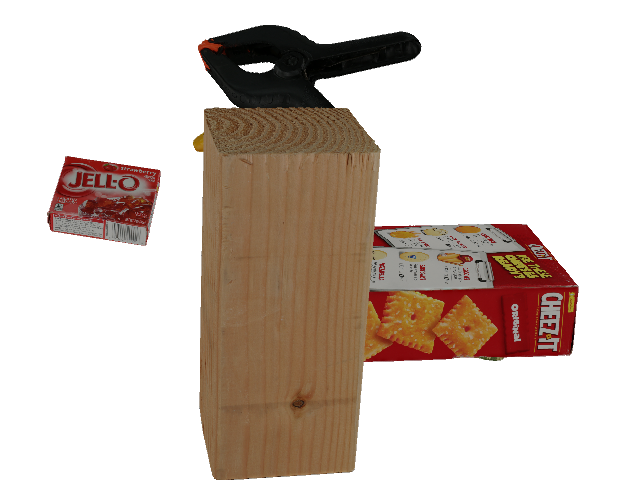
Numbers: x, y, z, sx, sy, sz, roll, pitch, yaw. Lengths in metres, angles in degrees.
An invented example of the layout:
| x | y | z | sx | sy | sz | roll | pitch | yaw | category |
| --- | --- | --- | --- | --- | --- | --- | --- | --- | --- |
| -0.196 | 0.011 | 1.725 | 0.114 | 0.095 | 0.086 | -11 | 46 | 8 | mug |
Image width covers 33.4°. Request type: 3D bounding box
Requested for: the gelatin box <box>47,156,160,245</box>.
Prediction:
| x | y | z | sx | sy | sz | roll | pitch | yaw | category |
| --- | --- | --- | --- | --- | --- | --- | --- | --- | --- |
| -0.194 | -0.037 | 0.964 | 0.089 | 0.073 | 0.030 | 9 | -43 | -5 | gelatin box |

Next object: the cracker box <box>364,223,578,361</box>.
| x | y | z | sx | sy | sz | roll | pitch | yaw | category |
| --- | --- | --- | --- | --- | --- | --- | --- | --- | --- |
| 0.094 | 0.043 | 0.925 | 0.213 | 0.072 | 0.164 | -1 | 19 | -4 | cracker box |

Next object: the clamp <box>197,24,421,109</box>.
| x | y | z | sx | sy | sz | roll | pitch | yaw | category |
| --- | --- | --- | --- | --- | --- | --- | --- | --- | --- |
| -0.009 | -0.134 | 0.826 | 0.172 | 0.120 | 0.039 | 25 | -31 | 20 | clamp |

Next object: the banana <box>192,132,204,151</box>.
| x | y | z | sx | sy | sz | roll | pitch | yaw | category |
| --- | --- | --- | --- | --- | --- | --- | --- | --- | --- |
| -0.056 | -0.127 | 1.305 | 0.198 | 0.037 | 0.069 | 7 | 39 | 17 | banana |

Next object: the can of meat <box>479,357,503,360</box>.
| x | y | z | sx | sy | sz | roll | pitch | yaw | category |
| --- | --- | --- | --- | --- | --- | --- | --- | --- | --- |
| 0.175 | 0.078 | 1.192 | 0.057 | 0.084 | 0.102 | 5 | 14 | -18 | can of meat |

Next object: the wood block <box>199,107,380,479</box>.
| x | y | z | sx | sy | sz | roll | pitch | yaw | category |
| --- | --- | --- | --- | --- | --- | --- | --- | --- | --- |
| -0.024 | 0.031 | 0.642 | 0.090 | 0.206 | 0.090 | -1 | 23 | -12 | wood block |
